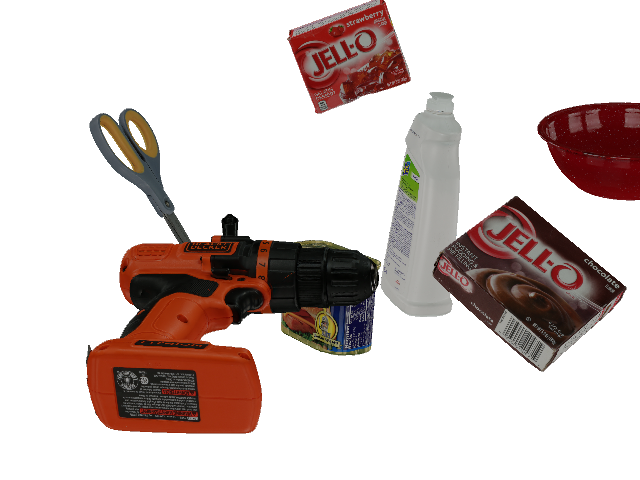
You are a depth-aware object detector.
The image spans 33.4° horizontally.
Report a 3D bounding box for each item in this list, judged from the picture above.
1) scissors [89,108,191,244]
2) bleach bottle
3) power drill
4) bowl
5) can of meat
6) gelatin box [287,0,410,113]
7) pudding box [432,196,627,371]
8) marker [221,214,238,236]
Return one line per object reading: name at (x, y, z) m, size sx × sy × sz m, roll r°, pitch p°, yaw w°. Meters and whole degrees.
scissors at (-0.155, -0.050, 1.055) m, size 0.016 × 0.201 × 0.096 m, roll -26°, pitch 26°, yaw 25°
bleach bottle at (0.126, -0.045, 1.241) m, size 0.068 × 0.251 × 0.103 m, roll -2°, pitch 22°, yaw -22°
power drill at (-0.059, 0.053, 0.695) m, size 0.184 × 0.057 × 0.187 m, roll -1°, pitch 22°, yaw 9°
bowl at (0.281, -0.079, 0.980) m, size 0.162 × 0.055 × 0.162 m, roll -3°, pitch 24°, yaw 1°
can of meat at (0.006, 0.053, 0.990) m, size 0.057 × 0.084 × 0.102 m, roll -8°, pitch 18°, yaw -36°
gelatin box at (0.025, -0.159, 0.923) m, size 0.089 × 0.073 × 0.030 m, roll -18°, pitch 24°, yaw 10°
pudding box at (0.154, 0.030, 0.793) m, size 0.089 × 0.113 × 0.039 m, roll -34°, pitch -22°, yaw -30°
marker at (-0.101, 0.023, 1.212) m, size 0.020 × 0.121 × 0.020 m, roll 0°, pitch 33°, yaw 0°
